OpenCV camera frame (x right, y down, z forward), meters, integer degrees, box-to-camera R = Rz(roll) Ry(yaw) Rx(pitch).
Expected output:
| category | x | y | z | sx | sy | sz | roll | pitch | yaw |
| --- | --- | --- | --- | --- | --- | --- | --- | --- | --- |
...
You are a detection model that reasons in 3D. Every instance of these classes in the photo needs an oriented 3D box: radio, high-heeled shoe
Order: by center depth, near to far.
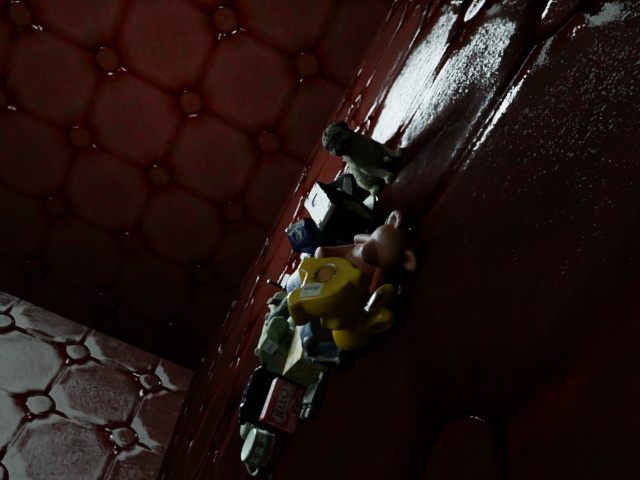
| category | x | y | z | sx | sy | sz | roll | pitch | yaw |
| --- | --- | --- | --- | --- | --- | --- | --- | --- | --- |
| radio | 0.049 | -0.060 | 1.221 | 0.073 | 0.131 | 0.230 | -64 | 17 | 12 |
| high-heeled shoe | 0.072 | -0.066 | 1.452 | 0.086 | 0.145 | 0.248 | 123 | 140 | -66 |

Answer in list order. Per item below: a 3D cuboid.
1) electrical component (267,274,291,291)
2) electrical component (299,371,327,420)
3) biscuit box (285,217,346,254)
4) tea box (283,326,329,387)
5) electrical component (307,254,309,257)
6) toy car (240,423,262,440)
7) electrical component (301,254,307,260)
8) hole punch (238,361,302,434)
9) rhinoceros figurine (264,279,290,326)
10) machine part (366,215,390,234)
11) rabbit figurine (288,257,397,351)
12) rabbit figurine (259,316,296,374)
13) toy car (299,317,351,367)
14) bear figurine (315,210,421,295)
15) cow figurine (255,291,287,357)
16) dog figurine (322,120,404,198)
| category | x | y | z | sx | sy | sz | roll | pitch | yaw |
| --- | --- | --- | --- | --- | --- | --- | --- | --- | --- |
| electrical component | -0.089 | 0.126 | 1.547 | 0.047 | 0.119 | 0.075 | -65 | 8 | -7 |
| electrical component | -0.012 | 0.298 | 1.031 | 0.094 | 0.021 | 0.063 | -69 | 11 | -23 |
| biscuit box | -0.003 | -0.004 | 1.269 | 0.063 | 0.059 | 0.202 | -30 | -18 | 22 |
| tea box | -0.013 | 0.207 | 1.124 | 0.098 | 0.068 | 0.170 | -52 | 15 | 48 |
| electrical component | -0.003 | 0.054 | 1.422 | 0.045 | 0.078 | 0.102 | -30 | 31 | 19 |
| toy car | -0.128 | 0.375 | 1.268 | 0.056 | 0.073 | 0.202 | 127 | 165 | -58 |
| electrical component | -0.006 | 0.018 | 1.568 | 0.134 | 0.058 | 0.115 | -63 | 9 | 8 |
| hole punch | -0.112 | 0.349 | 1.163 | 0.092 | 0.116 | 0.142 | 118 | 173 | -62 |
| rhinoceros figurine | -0.082 | 0.192 | 1.398 | 0.073 | 0.112 | 0.190 | 14 | 62 | 50 |
| machine part | 0.124 | -0.003 | 1.054 | 0.139 | 0.039 | 0.084 | 154 | 132 | -70 |
| rabbit figurine | 0.048 | 0.112 | 0.889 | 0.162 | 0.173 | 0.122 | -12 | 34 | 16 |
| rabbit figurine | -0.063 | 0.240 | 1.258 | 0.170 | 0.121 | 0.159 | -47 | -16 | -59 |
| toy car | 0.014 | 0.179 | 1.018 | 0.102 | 0.109 | 0.162 | 94 | 177 | -47 |
| bear figurine | 0.083 | 0.034 | 0.936 | 0.196 | 0.132 | 0.120 | 132 | 124 | -68 |
| cow figurine | -0.118 | 0.239 | 1.499 | 0.127 | 0.086 | 0.195 | 93 | -169 | -77 |
| dog figurine | 0.082 | -0.203 | 1.304 | 0.172 | 0.190 | 0.121 | -49 | 18 | 59 |
